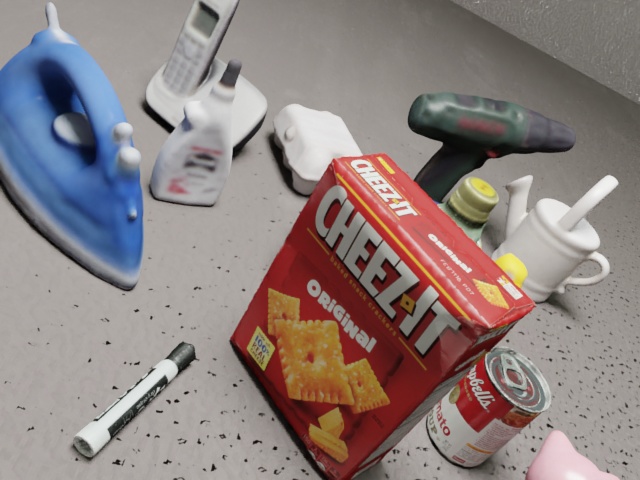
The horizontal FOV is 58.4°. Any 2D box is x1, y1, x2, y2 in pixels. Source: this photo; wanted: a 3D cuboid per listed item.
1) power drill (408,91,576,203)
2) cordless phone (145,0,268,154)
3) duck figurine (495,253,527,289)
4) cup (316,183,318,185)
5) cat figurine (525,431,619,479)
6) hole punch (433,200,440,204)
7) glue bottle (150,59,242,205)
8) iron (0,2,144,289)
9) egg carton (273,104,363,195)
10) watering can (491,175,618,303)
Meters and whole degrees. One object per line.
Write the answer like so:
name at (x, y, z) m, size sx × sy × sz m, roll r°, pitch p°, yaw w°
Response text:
power drill at (0.207, -0.107, 0.800) m, size 0.230 × 0.208 × 0.075 m, roll 17°, pitch 37°, yaw -19°
cordless phone at (-0.122, -0.209, 0.698) m, size 0.147 × 0.185 × 0.094 m, roll 36°, pitch 35°, yaw 7°
duck figurine at (0.222, 0.053, 0.722) m, size 0.078 × 0.086 × 0.104 m, roll 15°, pitch 38°, yaw -21°
cup at (0.006, 0.002, 0.614) m, size 0.092 × 0.095 × 0.117 m, roll 4°, pitch 43°, yaw -33°
cat figurine at (0.189, 0.224, 0.459) m, size 0.067 × 0.117 × 0.128 m, roll 34°, pitch 35°, yaw 4°
hole punch at (0.112, 0.006, 0.692) m, size 0.109 × 0.091 × 0.101 m, roll 9°, pitch 40°, yaw -29°
glue bottle at (-0.117, -0.111, 0.592) m, size 0.078 × 0.173 × 0.037 m, roll 3°, pitch 44°, yaw -35°
iron at (-0.214, -0.093, 0.525) m, size 0.119 × 0.141 × 0.257 m, roll -14°, pitch 55°, yaw -46°
egg carton at (-0.006, -0.123, 0.782) m, size 0.107 × 0.069 × 0.150 m, roll 6°, pitch 42°, yaw -32°
watering can at (0.326, -0.017, 0.792) m, size 0.173 × 0.194 × 0.101 m, roll 33°, pitch 35°, yaw 3°
